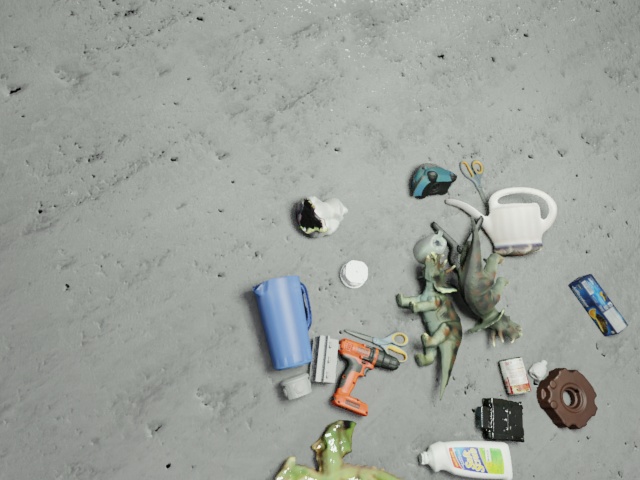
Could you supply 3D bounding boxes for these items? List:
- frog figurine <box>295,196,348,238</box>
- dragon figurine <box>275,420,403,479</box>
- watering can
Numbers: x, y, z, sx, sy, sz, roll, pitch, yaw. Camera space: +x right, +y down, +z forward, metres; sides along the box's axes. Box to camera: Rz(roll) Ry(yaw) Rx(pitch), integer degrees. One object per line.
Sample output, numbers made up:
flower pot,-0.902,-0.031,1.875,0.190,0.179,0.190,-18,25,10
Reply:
frog figurine,0.005,-0.080,1.583,0.138,0.120,0.161,42,31,12
dragon figurine,0.086,0.591,1.336,0.411,0.120,0.247,-9,65,-18
watering can,0.596,-0.057,1.692,0.347,0.104,0.225,-4,85,12
